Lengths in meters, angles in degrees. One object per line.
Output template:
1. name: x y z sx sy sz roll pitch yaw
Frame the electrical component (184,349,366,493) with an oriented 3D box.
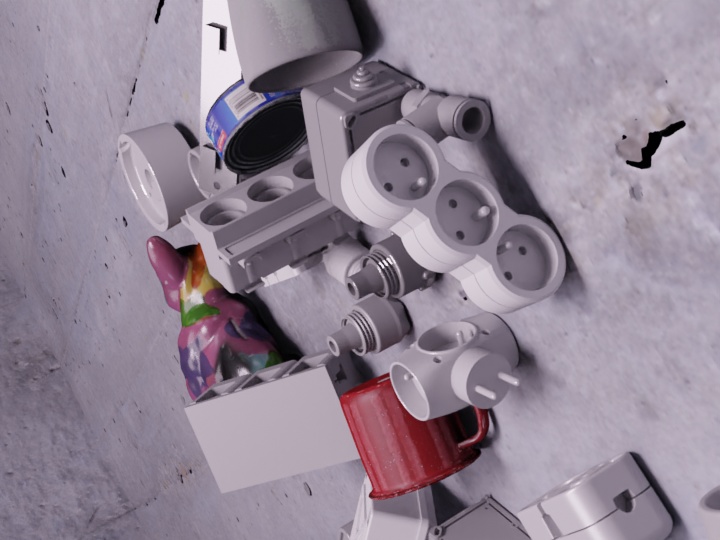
1. electrical component: -0.068 0.135 0.977 0.150 0.062 0.089 -19 99 23

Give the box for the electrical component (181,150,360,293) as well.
1. electrical component: -0.062 -0.038 0.818 0.079 0.121 0.063 37 148 46

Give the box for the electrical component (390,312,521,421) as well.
1. electrical component: 0.072 0.067 0.703 0.079 0.077 0.044 21 133 57

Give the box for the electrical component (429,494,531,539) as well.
1. electrical component: 0.099 0.226 0.831 0.096 0.062 0.061 34 143 49

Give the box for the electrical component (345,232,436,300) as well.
1. electrical component: 0.019 0.001 0.763 0.048 0.062 0.048 46 151 35

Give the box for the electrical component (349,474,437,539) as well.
1. electrical component: 0.023 0.232 0.905 0.108 0.056 0.108 -92 14 -77

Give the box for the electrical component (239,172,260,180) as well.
1. electrical component: -0.094 -0.104 0.903 0.047 0.055 0.055 30 140 46

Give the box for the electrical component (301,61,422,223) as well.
1. electrical component: 0.002 -0.092 0.704 0.061 0.062 0.096 38 146 45

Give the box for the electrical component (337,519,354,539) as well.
1. electrical component: 0.029 0.278 1.034 0.095 0.059 0.053 50 153 29

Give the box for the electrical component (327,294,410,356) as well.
1. electrical component: 0.004 0.047 0.842 0.043 0.062 0.043 45 150 35

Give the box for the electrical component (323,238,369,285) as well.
1. electrical component: 0.000 0.000 0.839 0.061 0.035 0.035 37 145 41

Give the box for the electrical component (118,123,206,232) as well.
1. electrical component: -0.199 -0.100 1.113 0.108 0.060 0.108 46 151 35

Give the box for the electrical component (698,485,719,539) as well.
1. electrical component: 0.200 0.131 0.534 0.055 0.055 0.047 -18 94 66

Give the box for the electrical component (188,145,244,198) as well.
1. electrical component: -0.126 -0.095 0.984 0.055 0.047 0.055 46 151 35

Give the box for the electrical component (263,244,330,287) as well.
1. electrical component: -0.060 -0.025 0.917 0.055 0.050 0.089 65 157 -3

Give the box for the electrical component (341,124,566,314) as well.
1. electrical component: 0.048 -0.024 0.638 0.138 0.052 0.074 36 158 -8

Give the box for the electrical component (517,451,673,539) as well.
1. electrical component: 0.147 0.159 0.671 0.059 0.054 0.095 58 156 12
